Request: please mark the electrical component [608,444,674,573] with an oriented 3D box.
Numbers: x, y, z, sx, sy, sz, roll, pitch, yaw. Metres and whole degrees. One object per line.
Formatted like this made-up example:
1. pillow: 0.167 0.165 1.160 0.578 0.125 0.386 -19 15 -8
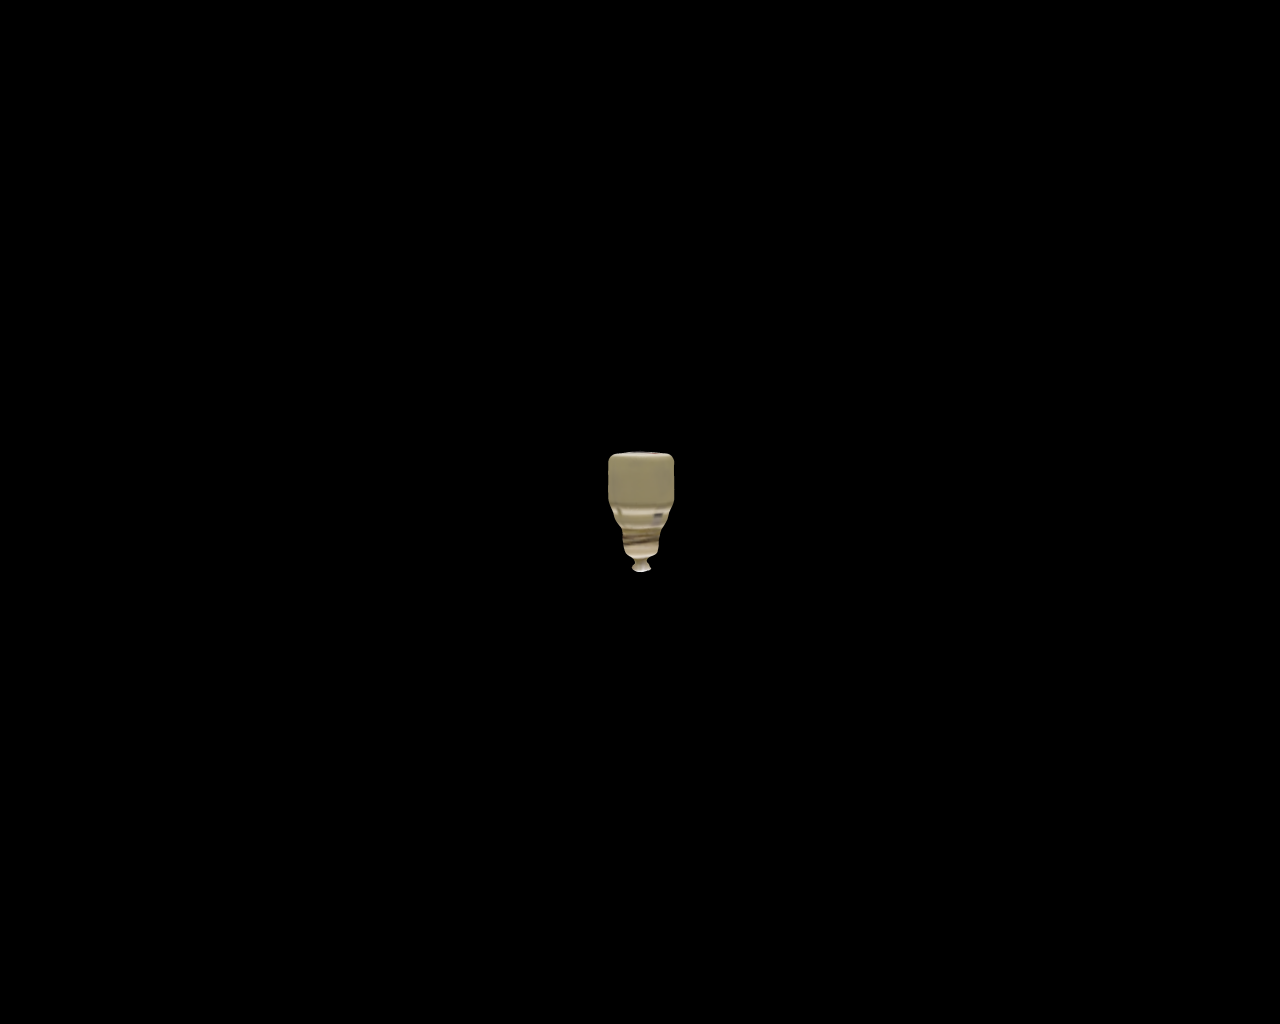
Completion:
1. electrical component: 0.001 -0.003 0.650 0.040 0.078 0.040 0 5 0
